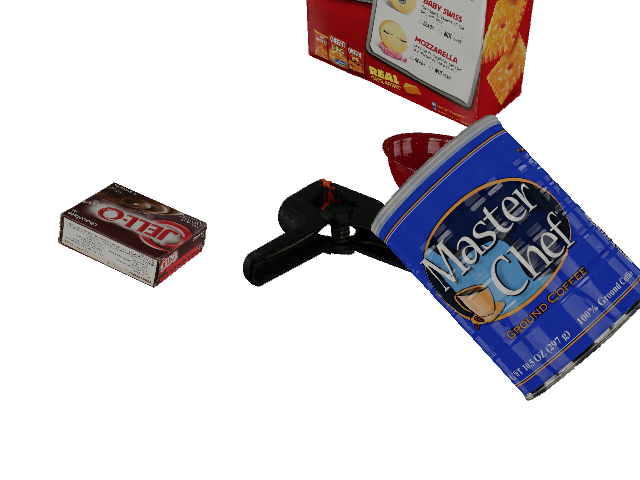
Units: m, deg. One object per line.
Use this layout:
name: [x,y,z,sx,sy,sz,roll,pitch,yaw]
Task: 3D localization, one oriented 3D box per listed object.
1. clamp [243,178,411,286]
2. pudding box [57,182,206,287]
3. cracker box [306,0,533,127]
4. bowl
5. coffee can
clamp: [0.026,-0.007,0.867,0.164,0.036,0.210,4,19,-1]
pudding box: [-0.180,-0.007,1.024,0.113,0.039,0.089,22,29,16]
cracker box: [0.070,-0.206,0.756,0.164,0.214,0.072,30,51,29]
bowl: [0.147,-0.074,1.247,0.162,0.055,0.162,8,24,-4]
coffee can: [0.114,0.010,0.641,0.102,0.140,0.103,-41,-9,-8]
